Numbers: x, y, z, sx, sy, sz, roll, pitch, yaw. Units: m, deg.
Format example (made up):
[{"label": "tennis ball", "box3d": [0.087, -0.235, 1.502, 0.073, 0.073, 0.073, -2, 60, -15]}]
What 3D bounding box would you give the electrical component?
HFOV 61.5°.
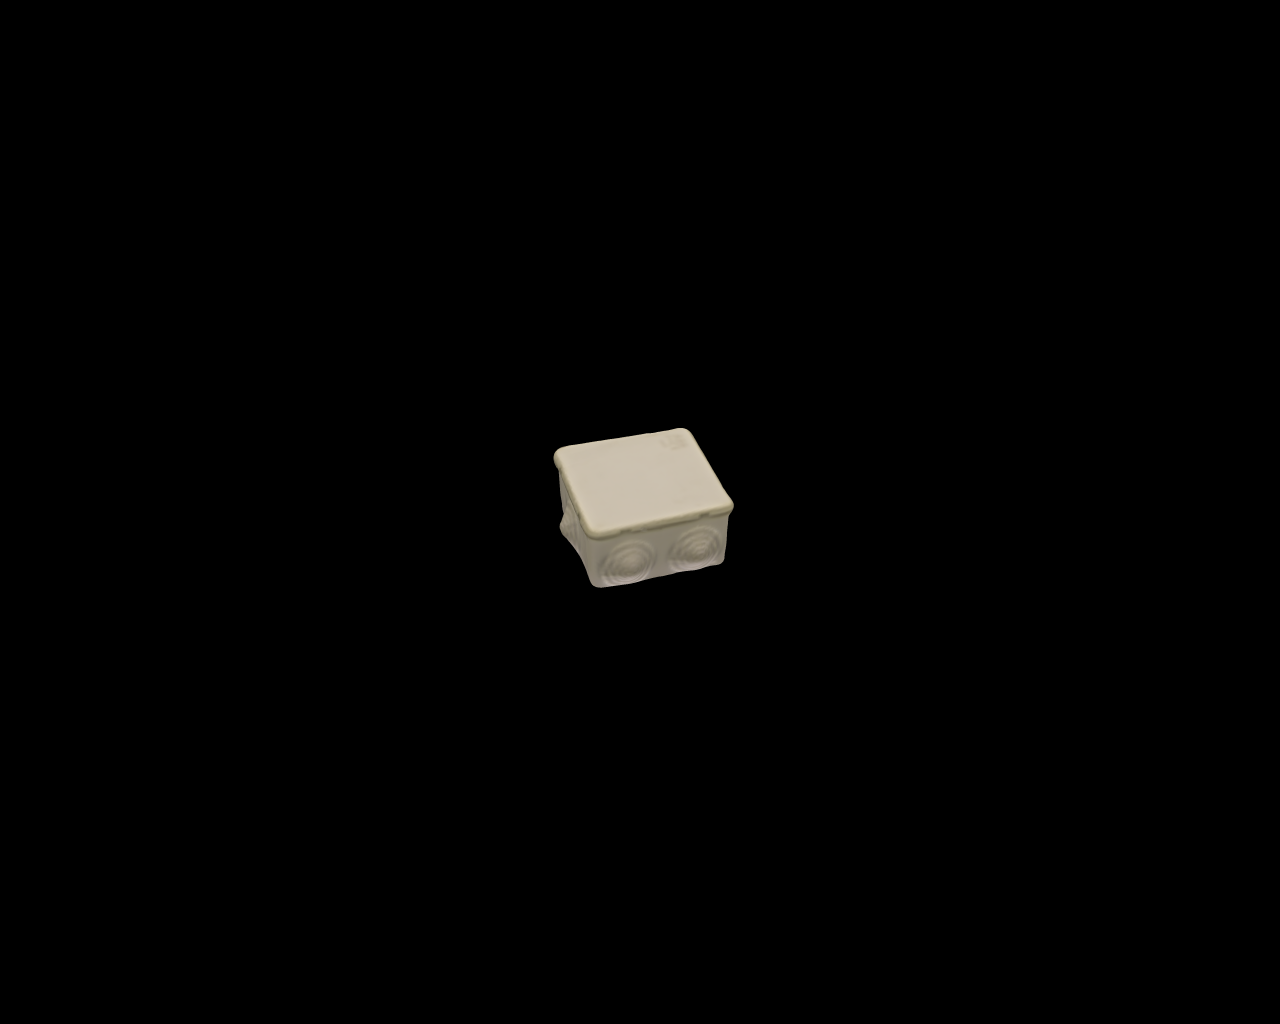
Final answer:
[{"label": "electrical component", "box3d": [0.001, -0.003, 0.650, 0.100, 0.048, 0.100, -11, 39, -13]}]
